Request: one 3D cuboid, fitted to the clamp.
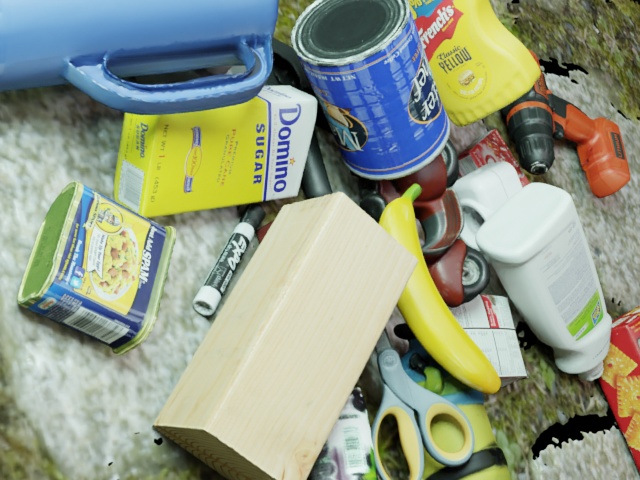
[{"bbox_3d":[-0.014,-0.125,0.993,0.171,0.039,0.120,60,35,-14],"label":"clamp"}]

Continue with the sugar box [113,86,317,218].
[{"bbox_3d":[-0.080,-0.074,0.861,0.175,0.048,0.093,-10,122,-45],"label":"sugar box"}]

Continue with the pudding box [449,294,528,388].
[{"bbox_3d":[0.148,0.098,1.042,0.113,0.039,0.090,5,66,-42],"label":"pudding box"}]

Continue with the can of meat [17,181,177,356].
[{"bbox_3d":[-0.159,0.019,0.762,0.083,0.058,0.102,30,51,-29],"label":"can of meat"}]

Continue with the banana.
[{"bbox_3d":[0.093,0.043,0.906,0.069,0.037,0.198,-13,74,-22],"label":"banana"}]

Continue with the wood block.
[{"bbox_3d":[-0.023,0.076,0.803,0.090,0.090,0.206,40,64,-23],"label":"wood block"}]

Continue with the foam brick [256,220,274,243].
[{"bbox_3d":[-0.006,0.001,0.926,0.078,0.051,0.053,-14,80,-47],"label":"foam brick"}]

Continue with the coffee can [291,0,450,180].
[{"bbox_3d":[0.046,-0.135,0.921,0.140,0.103,0.102,63,33,-45],"label":"coffee can"}]

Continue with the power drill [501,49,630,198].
[{"bbox_3d":[0.291,-0.123,1.270,0.187,0.057,0.184,29,45,-34],"label":"power drill"}]

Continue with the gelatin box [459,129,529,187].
[{"bbox_3d":[0.193,-0.069,1.176,0.089,0.030,0.073,57,42,-6],"label":"gelatin box"}]

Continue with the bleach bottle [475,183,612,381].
[{"bbox_3d":[0.244,0.063,1.101,0.102,0.068,0.250,-43,129,-17],"label":"bleach bottle"}]

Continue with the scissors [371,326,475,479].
[{"bbox_3d":[0.077,0.108,0.893,0.096,0.016,0.202,-1,78,-6],"label":"scissors"}]

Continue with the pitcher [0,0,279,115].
[{"bbox_3d":[-0.156,-0.167,0.768,0.242,0.149,0.145,-16,115,-30],"label":"pitcher"}]

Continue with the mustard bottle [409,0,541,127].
[{"bbox_3d":[0.115,-0.204,0.991,0.191,0.096,0.058,54,43,-11],"label":"mustard bottle"}]

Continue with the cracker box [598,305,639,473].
[{"bbox_3d":[0.404,0.182,1.232,0.163,0.072,0.214,-20,86,-47],"label":"cracker box"}]

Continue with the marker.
[{"bbox_3d":[-0.072,0.013,0.878,0.020,0.020,0.121,44,45,-20],"label":"marker"}]
